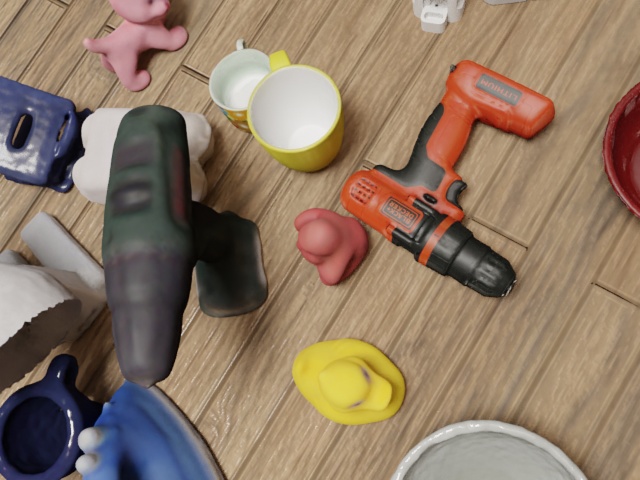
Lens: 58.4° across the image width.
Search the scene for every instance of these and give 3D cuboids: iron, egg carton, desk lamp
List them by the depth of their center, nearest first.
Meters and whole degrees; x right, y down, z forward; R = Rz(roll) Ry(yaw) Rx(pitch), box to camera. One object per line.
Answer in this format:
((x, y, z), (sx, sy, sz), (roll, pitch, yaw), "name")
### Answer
((-0.156, 0.237, 0.489), (0.118, 0.141, 0.258), (-27, 73, 5), "iron")
((-0.293, 0.048, 0.525), (0.203, 0.214, 0.118), (41, 88, 18), "desk lamp")
((-0.187, -0.085, 0.609), (0.150, 0.069, 0.107), (3, 78, 13), "egg carton")

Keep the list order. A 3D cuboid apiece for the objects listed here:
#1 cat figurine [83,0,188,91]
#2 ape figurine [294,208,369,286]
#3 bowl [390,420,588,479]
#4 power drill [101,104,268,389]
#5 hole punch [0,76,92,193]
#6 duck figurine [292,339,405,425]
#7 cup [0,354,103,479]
((-0.207, -0.246, 0.625), (0.067, 0.118, 0.128), (38, 87, 18), "cat figurine")
((0.005, 0.002, 0.535), (0.076, 0.092, 0.078), (-8, 75, 11), "ape figurine")
((0.136, 0.229, 0.462), (0.167, 0.075, 0.167), (-3, 77, 12), "bowl")
((-0.114, 0.010, 0.497), (0.075, 0.209, 0.229), (-14, 74, 9), "power drill")
((-0.322, -0.118, 0.634), (0.101, 0.091, 0.109), (12, 80, 15), "hole punch")
((0.021, 0.125, 0.506), (0.104, 0.086, 0.077), (16, 81, 15), "duck figurine")
((-0.240, 0.168, 0.547), (0.091, 0.095, 0.118), (9, 79, 14), "cup")
